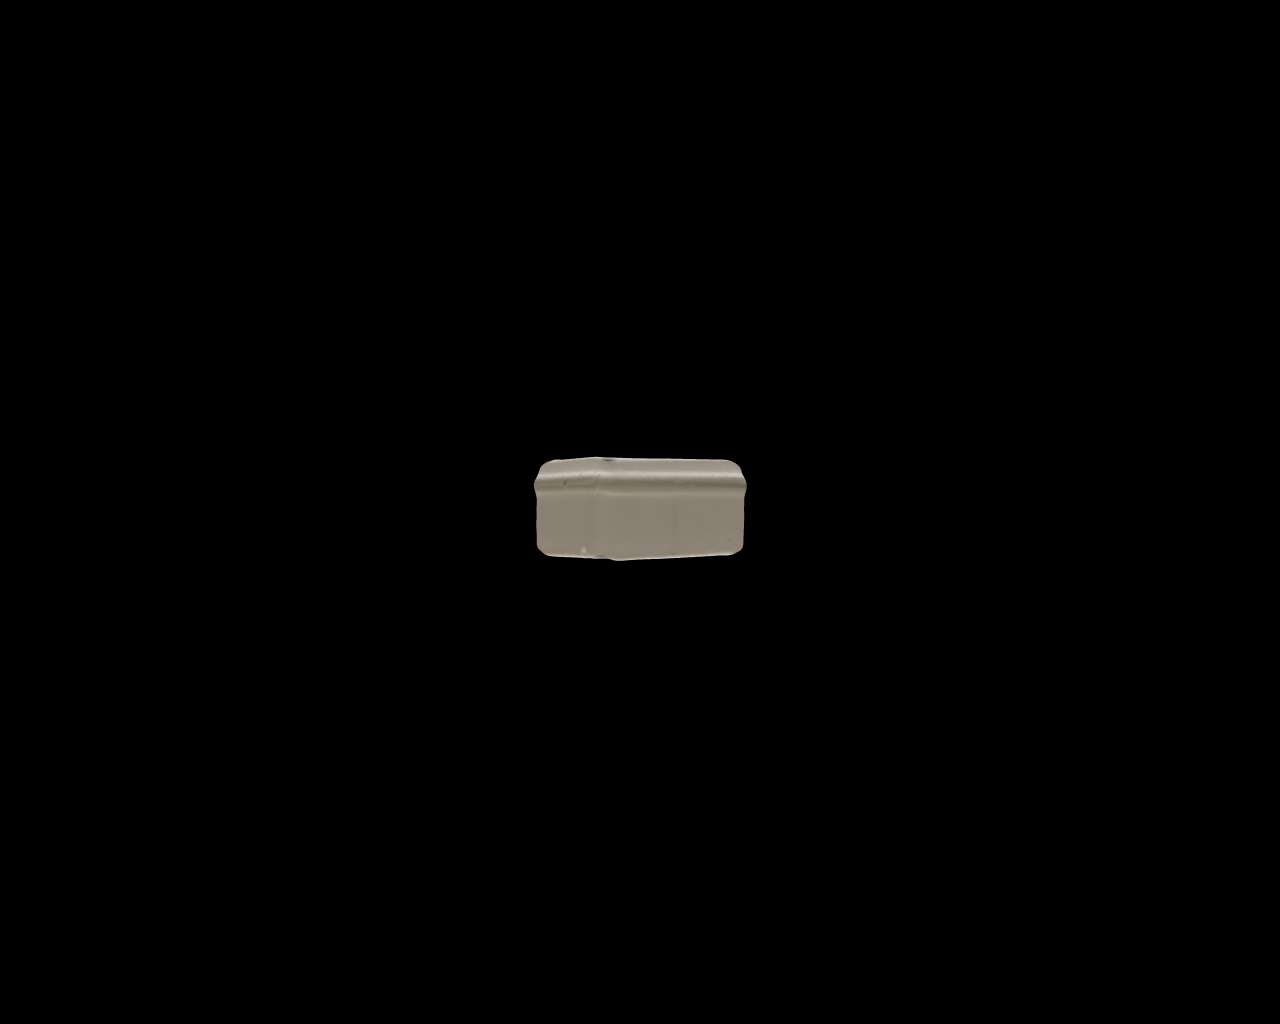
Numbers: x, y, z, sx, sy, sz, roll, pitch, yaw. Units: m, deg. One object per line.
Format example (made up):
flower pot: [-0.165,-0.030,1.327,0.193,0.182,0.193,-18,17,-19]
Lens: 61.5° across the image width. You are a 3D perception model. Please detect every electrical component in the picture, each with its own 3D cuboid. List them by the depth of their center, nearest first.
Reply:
electrical component: [0.001,-0.003,0.650,0.113,0.057,0.078,0,0,-37]
